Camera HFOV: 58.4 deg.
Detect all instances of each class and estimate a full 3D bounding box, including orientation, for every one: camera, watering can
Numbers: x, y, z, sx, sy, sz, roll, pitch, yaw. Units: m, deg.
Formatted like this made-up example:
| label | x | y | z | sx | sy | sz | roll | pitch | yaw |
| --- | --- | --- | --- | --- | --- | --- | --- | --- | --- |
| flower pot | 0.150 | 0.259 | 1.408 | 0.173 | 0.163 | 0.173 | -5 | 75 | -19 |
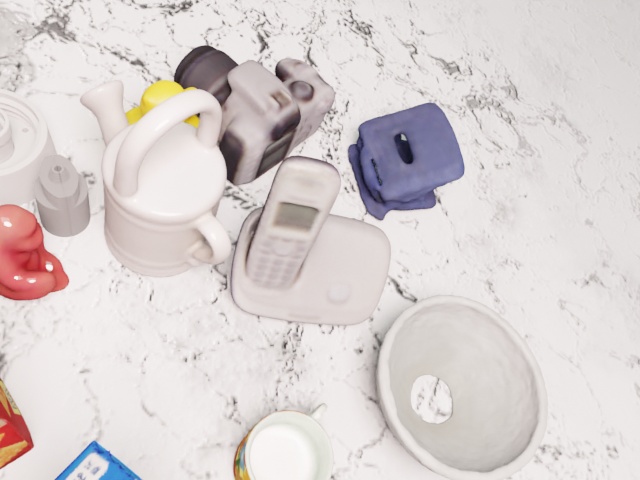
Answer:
| label | x | y | z | sx | sy | sz | roll | pitch | yaw |
| --- | --- | --- | --- | --- | --- | --- | --- | --- | --- |
| camera | -0.075 | -0.155 | 0.609 | 0.137 | 0.100 | 0.143 | 43 | 58 | 7 |
| watering can | -0.135 | -0.056 | 0.478 | 0.173 | 0.194 | 0.101 | 29 | 57 | -2 |

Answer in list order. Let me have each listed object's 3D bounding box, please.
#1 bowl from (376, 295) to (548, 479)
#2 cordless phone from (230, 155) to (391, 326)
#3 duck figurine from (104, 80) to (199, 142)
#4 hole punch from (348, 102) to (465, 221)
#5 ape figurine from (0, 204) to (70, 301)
| label | x | y | z | sx | sy | sz | roll | pitch | yaw |
| --- | --- | --- | --- | --- | --- | --- | --- | --- | --- |
| bowl | 0.119 | 0.141 | 0.532 | 0.168 | 0.074 | 0.167 | 9 | 60 | -15 |
| cordless phone | 0.005 | 0.002 | 0.501 | 0.148 | 0.185 | 0.094 | 7 | 60 | -16 |
| duck figurine | -0.161 | -0.119 | 0.567 | 0.105 | 0.086 | 0.077 | -29 | 75 | -30 |
| hole punch | 0.094 | -0.090 | 0.639 | 0.101 | 0.091 | 0.108 | -7 | 65 | -22 |
| ape figurine | -0.247 | 0.004 | 0.465 | 0.076 | 0.092 | 0.078 | 3 | 62 | -18 |
